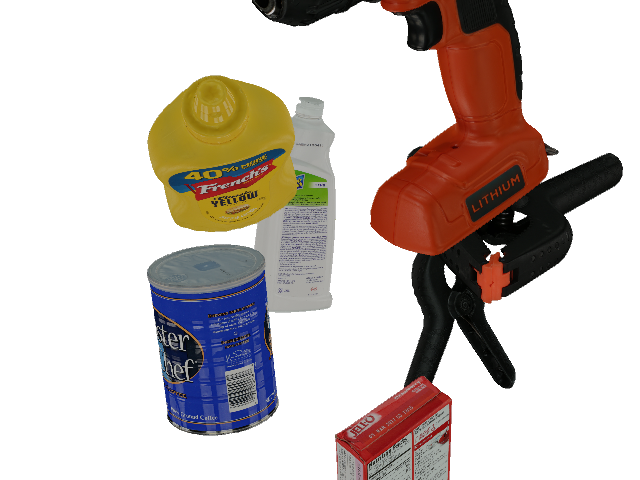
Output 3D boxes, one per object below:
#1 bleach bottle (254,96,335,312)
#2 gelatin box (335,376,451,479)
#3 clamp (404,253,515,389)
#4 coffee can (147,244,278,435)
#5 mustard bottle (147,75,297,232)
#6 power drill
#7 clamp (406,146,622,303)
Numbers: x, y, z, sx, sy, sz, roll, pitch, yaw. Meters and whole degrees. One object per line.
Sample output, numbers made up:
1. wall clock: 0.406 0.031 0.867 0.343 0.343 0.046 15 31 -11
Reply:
1. bleach bottle: -0.021 -0.042 1.255 0.102 0.251 0.068 -2 21 -30
2. gelatin box: 0.045 0.137 0.656 0.073 0.089 0.030 -30 45 -29
3. clamp: 0.113 0.066 0.964 0.120 0.171 0.039 -15 1 -37
4. coffee can: -0.094 0.086 0.946 0.103 0.140 0.103 -4 19 1
5. mustard bottle: -0.065 -0.061 0.714 0.096 0.058 0.191 -13 -16 -4
6. power drill: 0.052 -0.089 0.520 0.184 0.187 0.057 -32 41 -28
7. clamp: 0.121 -0.020 0.760 0.165 0.036 0.209 6 28 19
